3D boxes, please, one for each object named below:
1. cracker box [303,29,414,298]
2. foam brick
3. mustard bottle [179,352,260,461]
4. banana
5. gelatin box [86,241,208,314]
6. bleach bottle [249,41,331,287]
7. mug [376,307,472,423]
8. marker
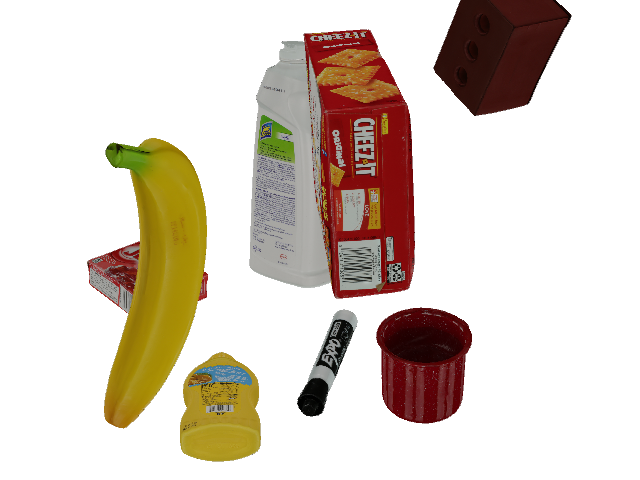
[{"bbox_3d":[0.031,-0.074,0.915,0.072,0.164,0.213,-5,26,-2],"label":"cracker box"},{"bbox_3d":[0.119,-0.130,0.708,0.051,0.053,0.078,-18,-34,-30],"label":"foam brick"},{"bbox_3d":[-0.125,0.198,1.342,0.096,0.058,0.191,-3,26,-3],"label":"mustard bottle"},{"bbox_3d":[-0.093,0.018,0.589,0.069,0.198,0.037,-26,47,-36],"label":"banana"},{"bbox_3d":[-0.159,0.035,0.978,0.073,0.030,0.089,-23,40,-39],"label":"gelatin box"},{"bbox_3d":[-0.025,-0.083,1.134,0.103,0.251,0.067,16,21,37],"label":"bleach bottle"},{"bbox_3d":[0.110,0.121,1.066,0.093,0.081,0.117,23,40,34],"label":"mug"},{"bbox_3d":[0.006,0.087,0.764,0.020,0.020,0.121,0,26,15],"label":"marker"}]
